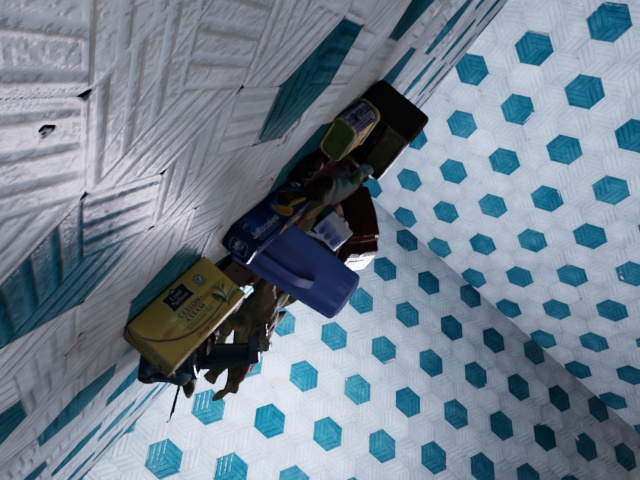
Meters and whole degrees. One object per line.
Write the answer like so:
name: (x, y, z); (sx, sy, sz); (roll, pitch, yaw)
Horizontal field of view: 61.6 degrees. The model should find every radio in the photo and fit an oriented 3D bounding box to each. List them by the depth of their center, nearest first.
radio: (0.124, -0.223, 1.123); (0.073, 0.131, 0.229); (-48, 179, -18)

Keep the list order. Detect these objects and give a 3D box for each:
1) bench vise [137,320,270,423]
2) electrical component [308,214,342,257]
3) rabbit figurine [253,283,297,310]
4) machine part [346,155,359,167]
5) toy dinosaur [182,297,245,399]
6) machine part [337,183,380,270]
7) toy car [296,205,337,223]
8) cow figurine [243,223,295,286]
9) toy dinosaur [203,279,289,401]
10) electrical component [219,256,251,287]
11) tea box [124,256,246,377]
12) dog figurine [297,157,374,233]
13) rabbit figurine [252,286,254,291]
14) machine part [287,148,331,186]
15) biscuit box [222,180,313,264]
bench vise: (-0.209, 0.206, 0.965); (0.129, 0.241, 0.223); (-97, -174, -51)
electrical component: (-0.003, -0.004, 1.263); (0.058, 0.115, 0.134); (-62, 177, -31)
rabbit figurine: (-0.101, 0.070, 1.378); (0.159, 0.121, 0.170); (-28, -136, 13)
machine part: (0.096, -0.226, 1.306); (0.243, 0.079, 0.079); (-48, 179, 40)
toy dinosaur: (-0.269, 0.205, 1.335); (0.192, 0.131, 0.405); (-49, -175, 40)
machine part: (0.077, -0.033, 1.375); (0.087, 0.201, 0.201); (-7, 159, -16)
toy car: (-0.013, -0.075, 1.333); (0.103, 0.161, 0.109); (-9, -168, -18)
cow figurine: (-0.127, 0.028, 1.285); (0.195, 0.085, 0.127); (-50, 173, -10)
toy dinosaur: (-0.146, 0.181, 1.214); (0.471, 0.105, 0.198); (-63, 172, 21)
electrical component: (-0.188, 0.075, 1.145); (0.102, 0.078, 0.045); (-53, -143, 2)
tea box: (-0.211, 0.119, 0.850); (0.169, 0.098, 0.068); (-49, 180, -36)
dog figurine: (0.001, -0.107, 1.191); (0.219, 0.108, 0.191); (-44, -179, -7)
rabbit figurine: (-0.147, 0.057, 1.525); (0.162, 0.122, 0.173); (-28, 148, -59)
machine part: (-0.017, -0.140, 1.040); (0.084, 0.039, 0.139); (-40, -176, 25)
biscuit box: (-0.093, -0.036, 0.983); (0.059, 0.063, 0.203); (-52, 177, 41)
